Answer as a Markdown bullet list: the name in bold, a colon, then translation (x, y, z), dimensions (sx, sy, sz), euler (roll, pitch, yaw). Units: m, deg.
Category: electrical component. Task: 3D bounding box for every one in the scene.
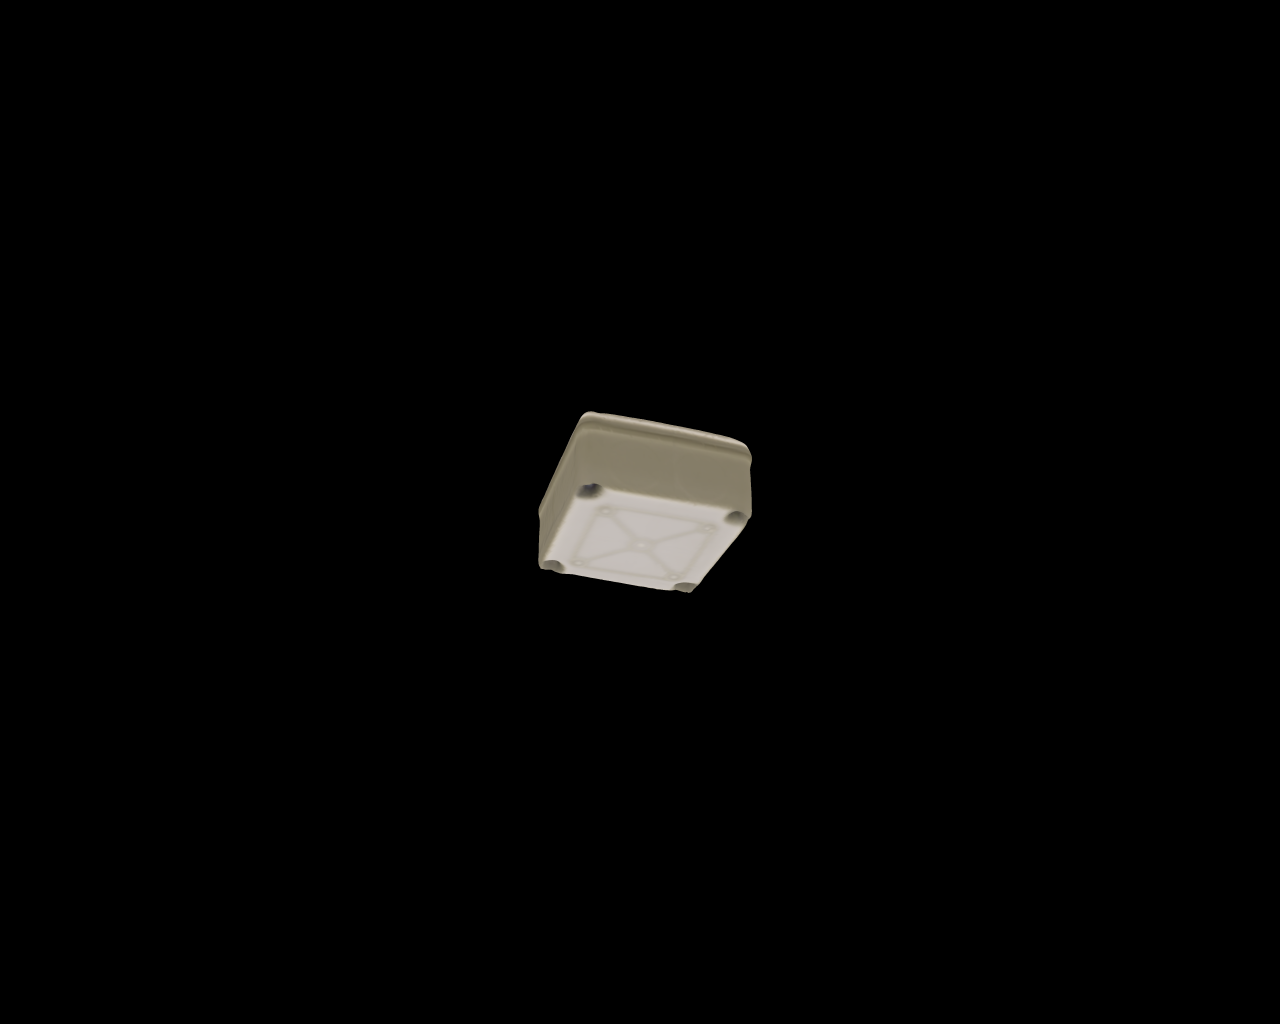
- **electrical component**: translation (0.001, -0.003, 0.650), dimensions (0.109, 0.056, 0.108), euler (10, -34, -15)
